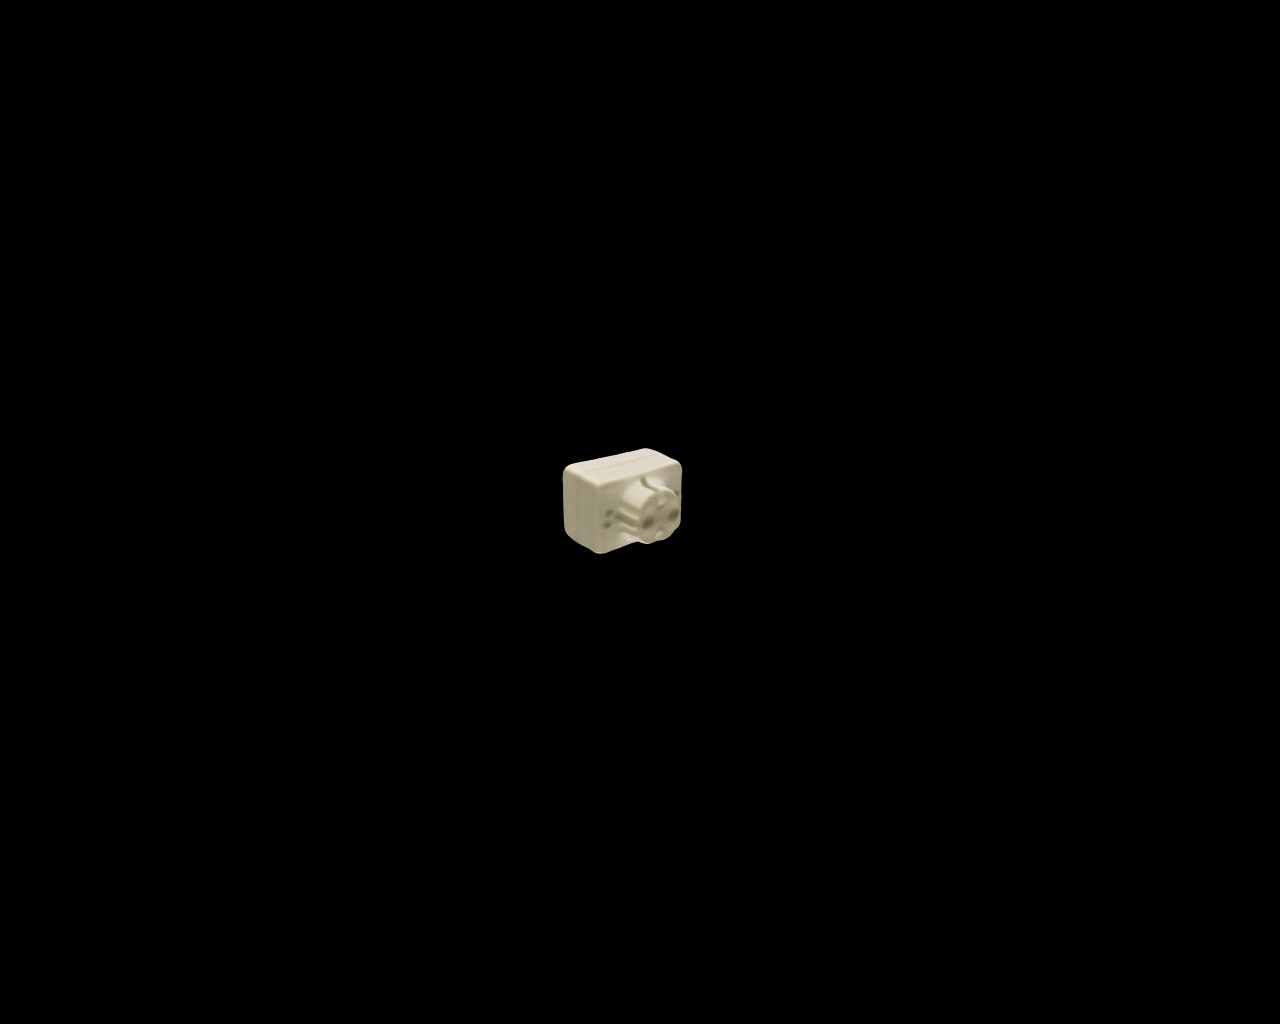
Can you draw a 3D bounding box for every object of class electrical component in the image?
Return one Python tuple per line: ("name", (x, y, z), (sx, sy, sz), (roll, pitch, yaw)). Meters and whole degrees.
("electrical component", (0.001, -0.003, 0.650), (0.066, 0.047, 0.077), (-16, 27, -34))
